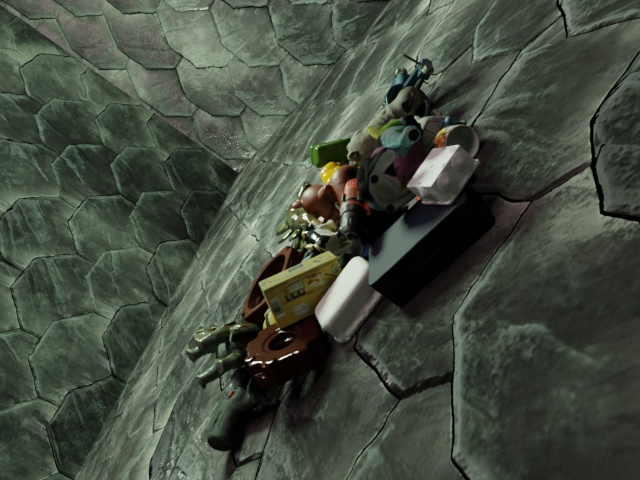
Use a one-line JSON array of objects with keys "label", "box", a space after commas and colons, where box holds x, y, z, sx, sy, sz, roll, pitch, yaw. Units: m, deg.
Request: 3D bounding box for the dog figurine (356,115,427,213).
[{"label": "dog figurine", "box": [0.131, -0.157, 1.027, 0.191, 0.108, 0.219, -46, 21, 6]}]

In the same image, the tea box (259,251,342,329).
[{"label": "tea box", "box": [-0.031, 0.103, 1.133, 0.170, 0.098, 0.068, -23, 15, -11]}]

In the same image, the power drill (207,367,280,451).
[{"label": "power drill", "box": [-0.166, 0.339, 1.199, 0.207, 0.086, 0.232, -37, 20, 34]}]

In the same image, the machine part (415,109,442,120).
[{"label": "machine part", "box": [0.196, -0.199, 1.246, 0.243, 0.079, 0.079, -49, 18, 14]}]

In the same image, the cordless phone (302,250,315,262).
[{"label": "cordless phone", "box": [-0.004, 0.054, 1.300, 0.146, 0.088, 0.184, -37, 20, 44]}]

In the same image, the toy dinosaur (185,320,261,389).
[{"label": "toy dinosaur", "box": [-0.204, 0.251, 1.292, 0.192, 0.131, 0.405, -30, 1, -35]}]

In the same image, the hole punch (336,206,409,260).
[{"label": "hole punch", "box": [0.109, -0.034, 1.160, 0.142, 0.092, 0.116, -37, 21, 53]}]

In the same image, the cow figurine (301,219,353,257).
[{"label": "cow figurine", "box": [-0.003, -0.002, 1.258, 0.098, 0.068, 0.167, -20, 21, -22]}]

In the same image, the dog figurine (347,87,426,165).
[{"label": "dog figurine", "box": [0.155, -0.271, 1.277, 0.172, 0.121, 0.190, -43, -13, -39]}]

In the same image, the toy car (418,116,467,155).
[{"label": "toy car", "box": [0.228, -0.202, 1.128, 0.161, 0.103, 0.109, -59, 17, -19]}]

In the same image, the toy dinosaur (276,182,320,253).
[{"label": "toy dinosaur", "box": [-0.054, -0.072, 1.625, 0.198, 0.105, 0.472, -55, 13, 10]}]

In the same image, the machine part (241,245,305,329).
[{"label": "machine part", "box": [-0.111, 0.130, 1.426, 0.201, 0.087, 0.201, -40, 24, 36]}]

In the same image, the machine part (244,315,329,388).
[{"label": "machine part", "box": [-0.069, 0.219, 1.091, 0.179, 0.056, 0.179, -20, 19, 7]}]

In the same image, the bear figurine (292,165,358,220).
[{"label": "bear figurine", "box": [0.032, -0.091, 1.274, 0.120, 0.132, 0.196, -19, -12, -42]}]

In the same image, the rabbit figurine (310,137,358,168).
[{"label": "rabbit figurine", "box": [0.057, -0.194, 1.507, 0.159, 0.170, 0.121, -16, 14, -14]}]

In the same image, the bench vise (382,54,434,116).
[{"label": "bench vise", "box": [0.234, -0.385, 1.380, 0.240, 0.129, 0.223, 121, 168, -64]}]

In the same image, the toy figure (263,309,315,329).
[{"label": "toy figure", "box": [-0.069, 0.175, 1.246, 0.180, 0.082, 0.089, -35, 25, 42]}]

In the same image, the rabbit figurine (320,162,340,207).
[{"label": "rabbit figurine", "box": [0.100, -0.164, 1.380, 0.173, 0.121, 0.162, -33, 18, 6]}]

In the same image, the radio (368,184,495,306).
[{"label": "radio", "box": [0.183, -0.005, 0.937, 0.229, 0.073, 0.131, -45, 19, 24]}]
